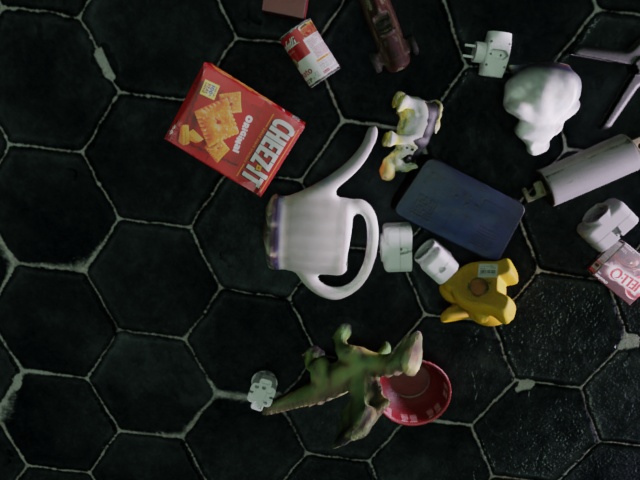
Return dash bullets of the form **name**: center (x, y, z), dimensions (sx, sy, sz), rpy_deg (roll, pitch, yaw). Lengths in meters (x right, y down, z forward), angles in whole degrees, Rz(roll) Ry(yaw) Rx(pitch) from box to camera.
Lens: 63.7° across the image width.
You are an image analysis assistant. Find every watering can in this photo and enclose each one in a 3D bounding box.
- **watering can**: center (0.003, -0.050, 0.990), dimensions (0.224, 0.105, 0.343), rpy_deg (4, 105, 2)

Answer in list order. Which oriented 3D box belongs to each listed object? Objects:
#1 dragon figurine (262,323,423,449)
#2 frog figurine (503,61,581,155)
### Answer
- **dragon figurine**: center (0.040, 0.302, 1.018), dimensions (0.408, 0.246, 0.121), rpy_deg (-40, 107, 9)
- **frog figurine**: center (0.395, -0.234, 0.927), dimensions (0.137, 0.123, 0.159), rpy_deg (3, 95, -19)
